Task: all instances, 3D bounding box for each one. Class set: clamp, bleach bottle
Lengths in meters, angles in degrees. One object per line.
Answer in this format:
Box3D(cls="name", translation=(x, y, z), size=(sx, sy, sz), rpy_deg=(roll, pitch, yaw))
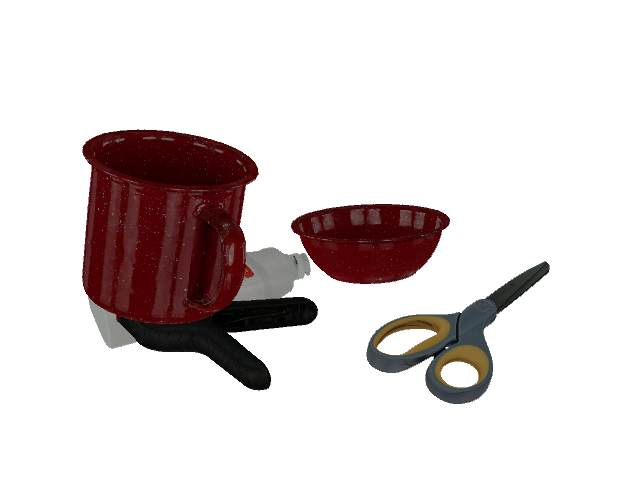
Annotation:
Box3D(cls="clamp", translation=(-0.089, 0.067, 0.899), size=(0.172, 0.039, 0.120), rpy_deg=(18, 27, 23))
Box3D(cls="bleach bottle", translation=(-0.135, 0.051, 1.231), size=(0.250, 0.068, 0.103), rpy_deg=(-13, 36, -20))

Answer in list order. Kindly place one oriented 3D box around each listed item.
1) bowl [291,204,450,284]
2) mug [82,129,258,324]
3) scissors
Box3D(cls="bowl", translation=(0.052, 0.006, 1.085), size=(0.162, 0.055, 0.162), rpy_deg=(-3, 14, 1))
Box3D(cls="mug", translation=(-0.077, -0.003, 0.571), size=(0.093, 0.081, 0.117), rpy_deg=(-10, 29, -41))
Box3D(cls="scissors", translation=(0.126, 0.066, 0.781), size=(0.201, 0.016, 0.096), rpy_deg=(-16, 41, -31))
